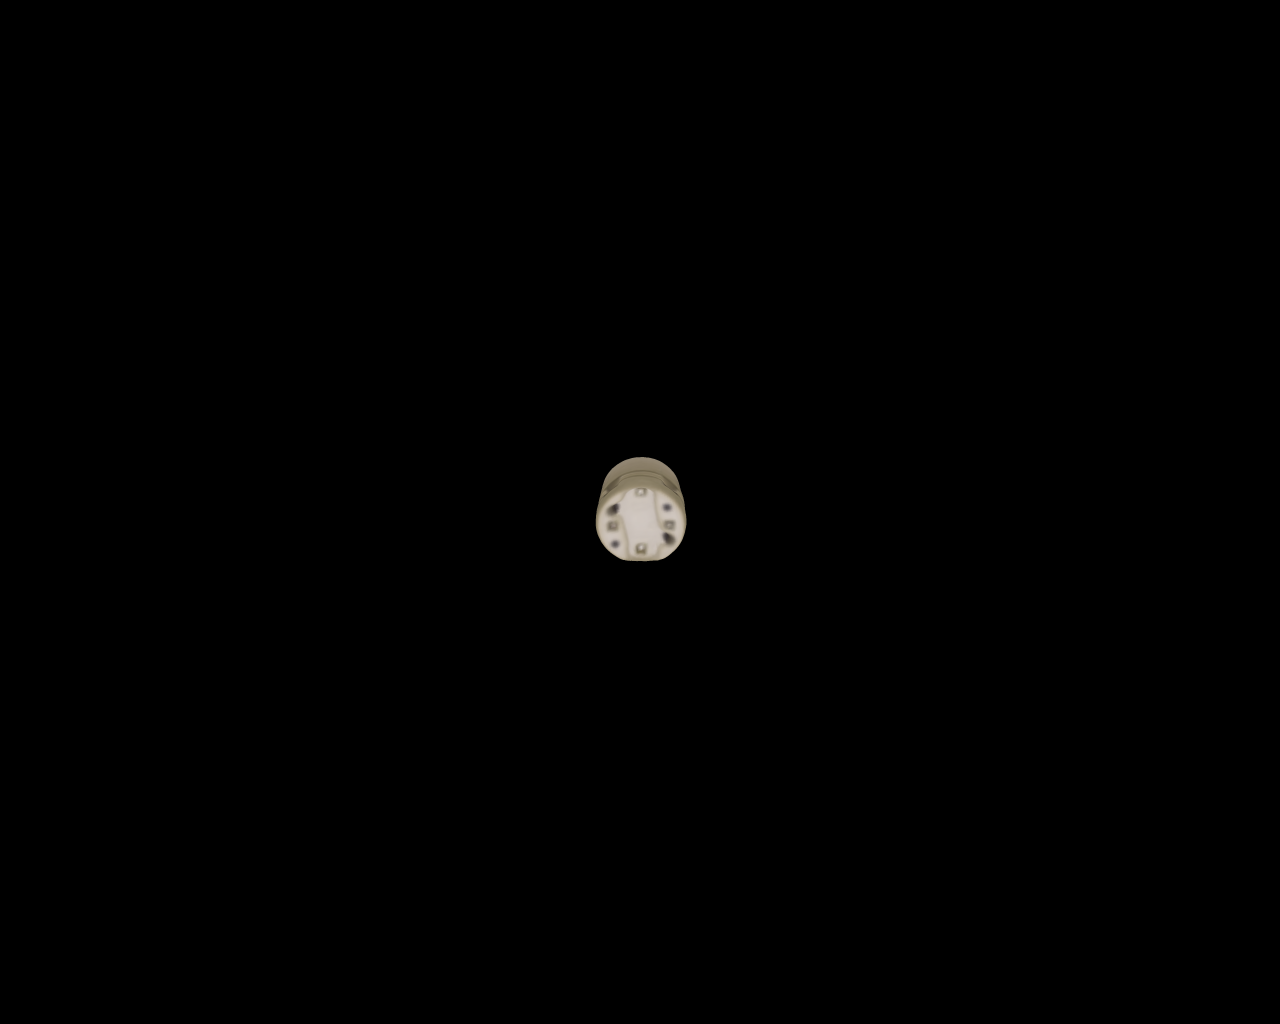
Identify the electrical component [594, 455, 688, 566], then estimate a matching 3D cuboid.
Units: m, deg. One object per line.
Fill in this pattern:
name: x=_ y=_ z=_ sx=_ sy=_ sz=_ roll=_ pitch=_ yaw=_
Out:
electrical component: x=0.001 y=-0.003 z=0.650 sx=0.055 sy=0.055 sz=0.047 roll=0 pitch=29 yaw=0
